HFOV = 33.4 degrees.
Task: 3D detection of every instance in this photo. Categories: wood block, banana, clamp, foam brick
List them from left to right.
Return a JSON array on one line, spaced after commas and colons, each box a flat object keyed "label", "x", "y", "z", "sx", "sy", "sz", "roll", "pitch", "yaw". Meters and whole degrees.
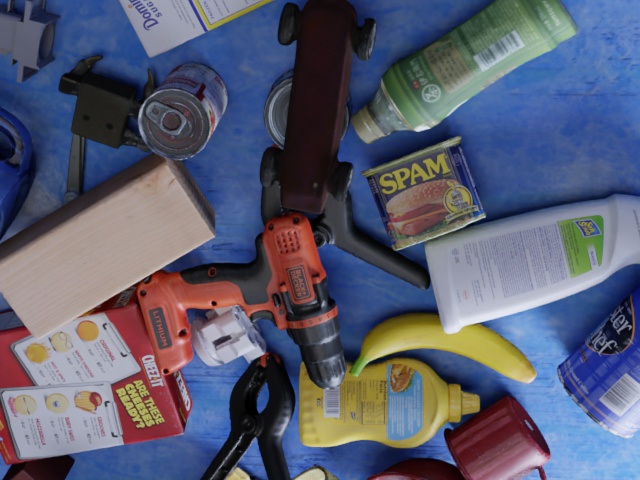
[{"label": "foam brick", "x": -0.326, "y": 0.272, "z": 1.221, "sx": 0.053, "sy": 0.078, "sz": 0.051, "roll": -39, "pitch": 103, "yaw": 19}, {"label": "wood block", "x": -0.216, "y": 0.000, "z": 1.066, "sx": 0.206, "sy": 0.090, "sz": 0.091, "roll": -30, "pitch": 108, "yaw": 5}, {"label": "clamp", "x": -0.060, "y": 0.206, "z": 1.135, "sx": 0.120, "sy": 0.039, "sz": 0.171, "roll": 12, "pitch": 82, "yaw": 29}, {"label": "clamp", "x": -0.007, "y": 0.001, "z": 1.094, "sx": 0.165, "sy": 0.036, "sz": 0.210, "roll": -31, "pitch": 105, "yaw": 17}, {"label": "banana", "x": 0.129, "y": 0.112, "z": 1.121, "sx": 0.197, "sy": 0.037, "sz": 0.069, "roll": 2, "pitch": 90, "yaw": -2}]

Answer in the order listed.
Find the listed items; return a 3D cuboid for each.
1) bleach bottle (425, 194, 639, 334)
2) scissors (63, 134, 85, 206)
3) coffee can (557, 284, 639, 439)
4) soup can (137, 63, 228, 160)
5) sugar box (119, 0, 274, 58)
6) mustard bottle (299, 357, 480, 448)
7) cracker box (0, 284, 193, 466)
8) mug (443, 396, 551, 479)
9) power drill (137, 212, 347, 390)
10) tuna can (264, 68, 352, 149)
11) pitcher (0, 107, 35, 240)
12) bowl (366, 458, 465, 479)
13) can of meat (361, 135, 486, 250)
[{"label": "bleach bottle", "x": 0.236, "y": 0.018, "z": 1.058, "sx": 0.251, "sy": 0.068, "sz": 0.102, "roll": -13, "pitch": 92, "yaw": 9}, {"label": "scissors", "x": -0.242, "y": -0.029, "z": 1.116, "sx": 0.096, "sy": 0.016, "sz": 0.202, "roll": 25, "pitch": 112, "yaw": -7}, {"label": "coffee can", "x": 0.324, "y": 0.115, "z": 1.075, "sx": 0.102, "sy": 0.102, "sz": 0.140, "roll": 35, "pitch": 112, "yaw": -9}, {"label": "soup can", "x": -0.128, "y": -0.125, "z": 1.016, "sx": 0.068, "sy": 0.102, "sz": 0.068, "roll": 2, "pitch": 114, "yaw": 5}, {"label": "sugar box", "x": -0.101, "y": -0.248, "z": 0.992, "sx": 0.176, "sy": 0.048, "sz": 0.093, "roll": -20, "pitch": 110, "yaw": 17}, {"label": "mustard bottle", "x": 0.074, "y": 0.174, "z": 1.143, "sx": 0.191, "sy": 0.058, "sz": 0.096, "roll": 0, "pitch": 81, "yaw": 5}, {"label": "cracker box", "x": -0.266, "y": 0.146, "z": 1.165, "sx": 0.214, "sy": 0.072, "sz": 0.164, "roll": -12, "pitch": 112, "yaw": 10}, {"label": "mug", "x": 0.197, "y": 0.230, "z": 1.136, "sx": 0.081, "sy": 0.093, "sz": 0.117, "roll": -36, "pitch": 61, "yaw": 13}, {"label": "power drill", "x": -0.076, "y": 0.078, "z": 1.070, "sx": 0.187, "sy": 0.057, "sz": 0.184, "roll": -14, "pitch": 98, "yaw": 5}, {"label": "tuna can", "x": -0.012, "y": -0.125, "z": 1.042, "sx": 0.086, "sy": 0.033, "sz": 0.086, "roll": 2, "pitch": 113, "yaw": 5}, {"label": "pitcher", "x": -0.411, "y": -0.084, "z": 1.054, "sx": 0.242, "sy": 0.149, "sz": 0.145, "roll": 33, "pitch": 152, "yaw": -5}, {"label": "bowl", "x": 0.128, "y": 0.291, "z": 1.176, "sx": 0.162, "sy": 0.055, "sz": 0.162, "roll": 21, "pitch": 139, "yaw": 19}, {"label": "can of meat", "x": 0.103, "y": -0.045, "z": 1.040, "sx": 0.102, "sy": 0.057, "sz": 0.084, "roll": -20, "pitch": 93, "yaw": 13}]
